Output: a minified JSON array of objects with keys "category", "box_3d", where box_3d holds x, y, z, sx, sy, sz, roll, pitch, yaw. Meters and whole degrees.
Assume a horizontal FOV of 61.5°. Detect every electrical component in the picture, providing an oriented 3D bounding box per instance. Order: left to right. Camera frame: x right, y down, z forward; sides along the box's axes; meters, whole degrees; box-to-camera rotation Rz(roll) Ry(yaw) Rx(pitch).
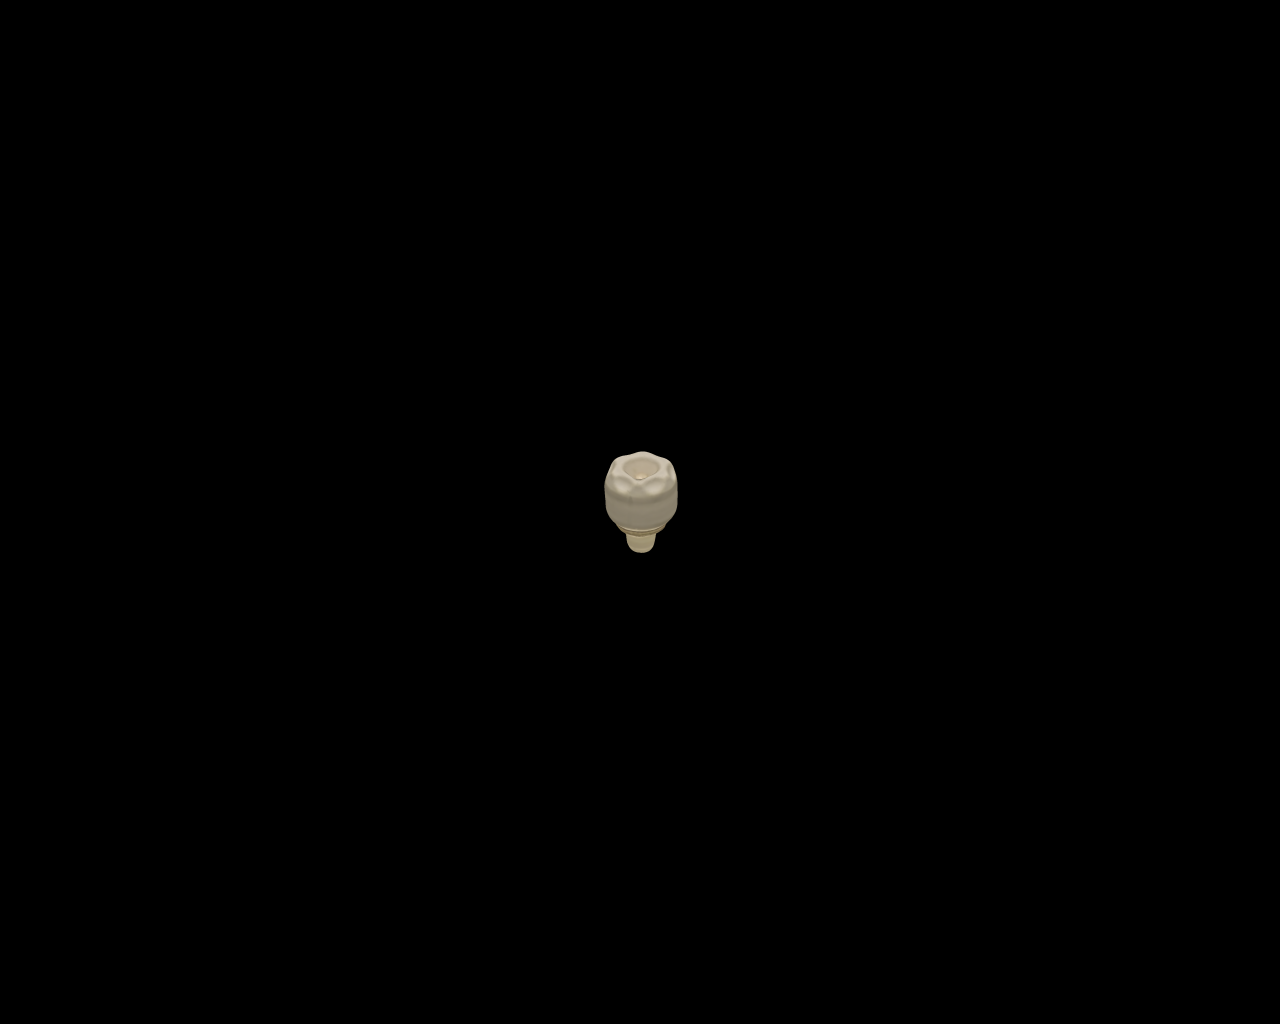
[{"category":"electrical component","box_3d":[0.001,-0.003,0.650,0.043,0.062,0.043,0,34,0]}]
